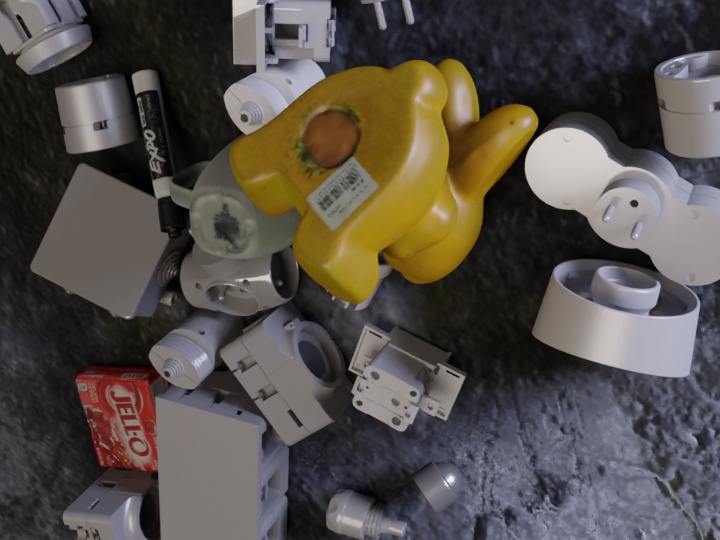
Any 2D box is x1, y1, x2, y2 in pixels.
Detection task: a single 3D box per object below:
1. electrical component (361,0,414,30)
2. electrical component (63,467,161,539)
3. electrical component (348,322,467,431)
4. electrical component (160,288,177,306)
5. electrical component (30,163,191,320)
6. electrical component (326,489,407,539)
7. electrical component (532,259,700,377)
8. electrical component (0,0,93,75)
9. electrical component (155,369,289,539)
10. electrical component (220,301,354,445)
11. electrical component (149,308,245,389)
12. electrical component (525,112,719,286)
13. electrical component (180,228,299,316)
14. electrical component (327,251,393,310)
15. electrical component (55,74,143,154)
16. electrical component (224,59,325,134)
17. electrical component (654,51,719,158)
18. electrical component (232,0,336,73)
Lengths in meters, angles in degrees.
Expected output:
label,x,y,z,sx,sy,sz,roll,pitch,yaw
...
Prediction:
label,x,y,z,sx,sy,sz,roll,pitch,yaw
electrical component,0.014,-0.187,0.656,0.077,0.043,0.079,-5,111,26
electrical component,-0.195,0.201,0.902,0.056,0.089,0.050,-1,113,24
electrical component,0.029,0.077,0.761,0.081,0.064,0.042,26,119,12
electrical component,-0.172,0.014,0.837,0.061,0.035,0.035,17,119,13
electrical component,-0.180,-0.019,0.798,0.100,0.048,0.099,25,90,11
electrical component,0.006,0.195,0.844,0.061,0.035,0.035,14,118,15
electrical component,0.159,0.033,0.666,0.099,0.099,0.064,15,112,17
electrical component,-0.226,-0.175,0.760,0.078,0.058,0.057,-24,99,31
electrical component,-0.107,0.159,0.860,0.089,0.061,0.150,13,118,18
electrical component,-0.050,0.074,0.801,0.056,0.050,0.089,-33,95,30
electrical component,-0.125,0.059,0.810,0.043,0.081,0.043,10,117,20
electrical component,0.161,-0.038,0.643,0.138,0.073,0.052,33,122,7
electrical component,-0.095,-0.006,0.777,0.077,0.044,0.079,-5,142,26
electrical component,0.000,0.000,0.753,0.040,0.040,0.046,32,128,7
electrical component,-0.189,-0.113,0.775,0.055,0.055,0.047,-3,108,25
electrical component,-0.057,-0.110,0.701,0.043,0.081,0.043,10,117,20
electrical component,0.198,-0.094,0.613,0.055,0.055,0.047,-1,117,24
electrical component,-0.047,-0.156,0.684,0.064,0.081,0.042,2,117,-2
